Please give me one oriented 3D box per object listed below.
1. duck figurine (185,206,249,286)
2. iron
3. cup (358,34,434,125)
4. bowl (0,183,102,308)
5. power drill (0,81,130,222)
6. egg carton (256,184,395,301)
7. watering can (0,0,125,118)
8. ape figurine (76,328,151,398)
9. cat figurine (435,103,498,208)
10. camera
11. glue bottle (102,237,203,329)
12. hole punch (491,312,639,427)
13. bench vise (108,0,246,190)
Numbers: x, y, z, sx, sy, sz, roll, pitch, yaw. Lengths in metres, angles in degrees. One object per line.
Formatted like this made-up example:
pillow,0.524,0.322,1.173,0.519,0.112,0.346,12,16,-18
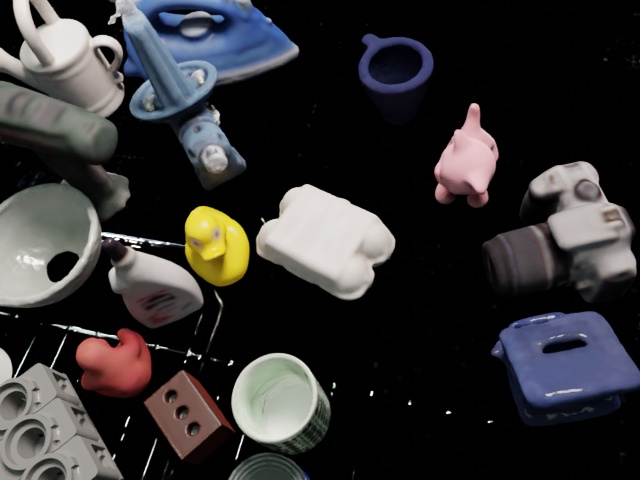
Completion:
duck figurine,-0.132,-0.005,0.681,0.077,0.086,0.104,-25,60,-3
iron,-0.169,-0.307,0.818,0.258,0.142,0.118,-3,62,9
cup,0.092,-0.203,0.740,0.092,0.095,0.117,-32,61,-7
bowl,-0.340,0.017,0.715,0.167,0.075,0.167,-4,61,8
power drill,-0.337,-0.110,0.706,0.229,0.209,0.076,10,65,16
egg carton,0.006,0.002,0.660,0.150,0.069,0.107,25,69,22
watering can,-0.371,-0.258,0.800,0.173,0.194,0.100,-29,61,-5
ape figurine,-0.229,0.132,0.622,0.078,0.092,0.076,-37,62,-9
cat figurine,0.169,-0.095,0.654,0.067,0.118,0.128,9,64,15
camera,0.240,-0.004,0.601,0.136,0.101,0.143,-14,60,3
glue bottle,-0.188,0.042,0.616,0.078,0.173,0.037,-27,60,-4
hole punch,0.229,0.116,0.544,0.108,0.091,0.101,-13,60,4
bench vise,-0.164,-0.181,0.704,0.206,0.220,0.121,37,74,26
